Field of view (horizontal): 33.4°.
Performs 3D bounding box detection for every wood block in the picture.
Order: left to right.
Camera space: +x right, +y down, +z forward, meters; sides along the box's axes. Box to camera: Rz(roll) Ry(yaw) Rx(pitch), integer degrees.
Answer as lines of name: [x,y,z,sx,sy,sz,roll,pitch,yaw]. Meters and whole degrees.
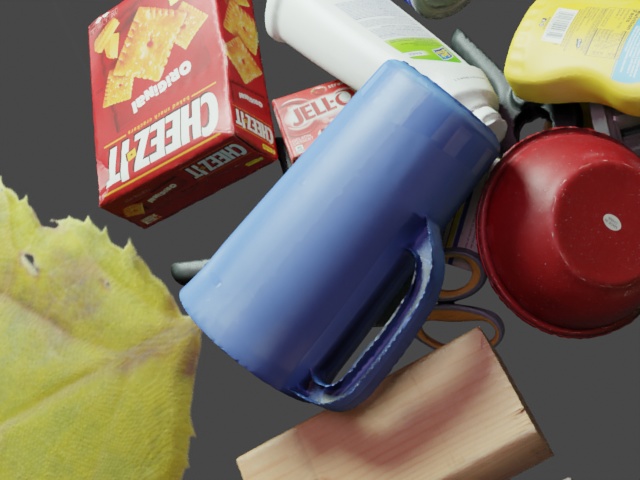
wood block: [0.056,0.161,0.792,0.206,0.090,0.091,-29,61,8]

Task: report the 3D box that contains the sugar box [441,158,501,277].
sugar box: [0.096,-0.031,0.854,0.176,0.048,0.093,18,95,12]

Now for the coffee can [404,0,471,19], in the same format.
coffee can: [0.079,-0.280,0.967,0.103,0.102,0.140,-44,59,-1]

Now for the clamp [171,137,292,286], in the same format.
clamp: [-0.006,0.001,0.917,0.210,0.036,0.164,22,70,25]

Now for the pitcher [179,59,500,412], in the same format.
pitcher: [0.025,-0.003,0.781,0.149,0.145,0.243,39,97,-3]

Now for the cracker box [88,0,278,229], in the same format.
cracker box: [-0.134,-0.142,0.989,0.164,0.072,0.214,-25,59,28]

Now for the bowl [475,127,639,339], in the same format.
bowl: [0.199,-0.009,0.780,0.162,0.055,0.162,1,84,-13]

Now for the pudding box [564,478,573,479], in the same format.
pudding box: [0.141,0.199,0.727,0.090,0.113,0.039,-24,64,11]

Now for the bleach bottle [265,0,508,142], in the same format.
bleach bottle: [0.060,-0.150,0.905,0.102,0.068,0.251,-14,42,-32]

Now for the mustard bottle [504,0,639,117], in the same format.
mustard bottle: [0.240,-0.139,0.798,0.192,0.058,0.096,16,67,41]

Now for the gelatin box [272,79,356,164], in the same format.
gelatin box: [0.009,-0.104,0.945,0.089,0.030,0.073,-17,55,-4]

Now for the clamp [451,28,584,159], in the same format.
clamp: [0.185,-0.125,0.893,0.120,0.039,0.171,-22,67,21]

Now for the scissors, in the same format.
scissors: [0.047,0.042,0.845,0.202,0.016,0.096,10,108,13]
